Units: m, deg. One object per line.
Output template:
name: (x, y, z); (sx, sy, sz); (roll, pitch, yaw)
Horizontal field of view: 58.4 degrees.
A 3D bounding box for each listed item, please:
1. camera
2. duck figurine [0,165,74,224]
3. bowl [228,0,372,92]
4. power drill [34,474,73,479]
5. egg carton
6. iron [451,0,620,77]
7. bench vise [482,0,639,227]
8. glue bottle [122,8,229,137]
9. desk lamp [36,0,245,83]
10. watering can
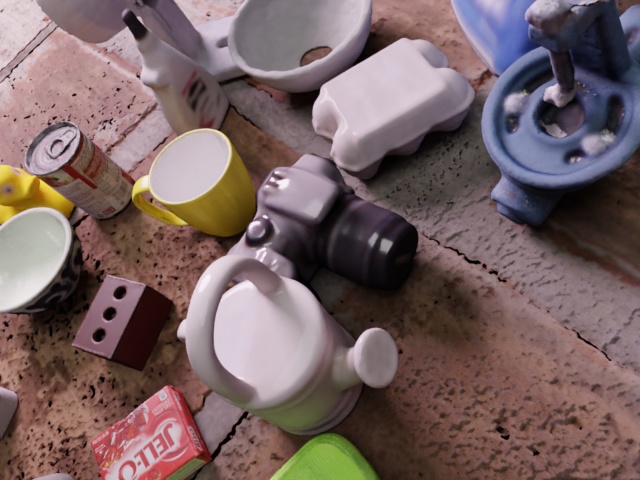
camera: (0.005, 0.002, 0.503); (0.136, 0.101, 0.143); (24, 74, 29)
duck figurine: (-0.356, -0.054, 0.673); (0.104, 0.086, 0.077); (0, 64, 20)
bowl: (-0.014, -0.224, 0.643); (0.167, 0.075, 0.167); (-8, 61, 16)
power drill: (-0.282, 0.218, 0.430); (0.075, 0.209, 0.229); (-22, 58, 8)
egg carton: (0.069, -0.131, 0.567); (0.150, 0.070, 0.107); (-31, 58, 3)
iron: (0.183, -0.275, 0.558); (0.118, 0.142, 0.258); (-28, 58, 5)
bench vise: (0.196, -0.136, 0.434); (0.121, 0.220, 0.207); (19, 72, 28)
glue bottle: (-0.158, -0.175, 0.612); (0.037, 0.173, 0.078); (8, 67, 24)
desk lamp: (-0.189, -0.278, 0.652); (0.203, 0.214, 0.118); (-12, 60, 14)
watering can: (-0.031, 0.076, 0.421); (0.172, 0.194, 0.101); (-15, 59, 12)
